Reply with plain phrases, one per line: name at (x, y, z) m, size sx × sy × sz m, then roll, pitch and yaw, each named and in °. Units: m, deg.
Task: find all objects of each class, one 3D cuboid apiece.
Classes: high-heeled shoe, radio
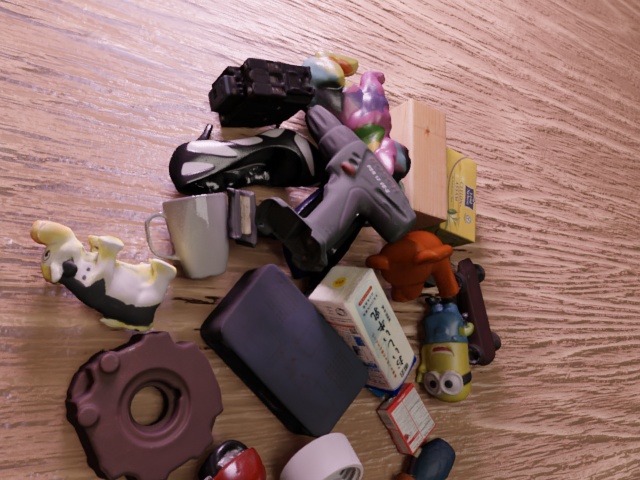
high-heeled shoe at (-0.083, -0.090, 0.761) m, size 0.249 × 0.086 × 0.145 m, roll 17°, pitch 47°, yaw -13°
radio at (-0.046, 0.157, 0.747) m, size 0.229 × 0.073 × 0.131 m, roll 50°, pitch 56°, yaw -14°

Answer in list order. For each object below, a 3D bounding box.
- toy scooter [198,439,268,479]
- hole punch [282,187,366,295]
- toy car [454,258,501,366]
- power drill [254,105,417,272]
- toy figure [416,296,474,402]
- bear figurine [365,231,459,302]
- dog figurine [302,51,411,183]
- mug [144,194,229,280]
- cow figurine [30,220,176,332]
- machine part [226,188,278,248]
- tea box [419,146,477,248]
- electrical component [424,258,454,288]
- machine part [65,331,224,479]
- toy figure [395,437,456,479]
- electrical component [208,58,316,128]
toy scooter at (-0.111, 0.324, 0.614) m, size 0.135 × 0.075 × 0.184 m, roll 34°, pitch 38°, yaw 22°
hole punch at (-0.002, -0.002, 0.804) m, size 0.092 × 0.115 × 0.142 m, roll 33°, pitch 52°, yaw 9°
toy car at (0.285, 0.135, 1.006) m, size 0.089 × 0.053 × 0.202 m, roll -17°, pitch 93°, yaw -42°
power drill at (0.008, -0.065, 0.727) m, size 0.232 × 0.086 × 0.207 m, roll 47°, pitch 48°, yaw 5°
toy figure at (0.223, 0.187, 0.931) m, size 0.089 × 0.082 × 0.180 m, roll 12°, pitch 69°, yaw -31°
bear figurine at (0.146, 0.051, 0.827) m, size 0.196 × 0.120 × 0.131 m, roll -38°, pitch 118°, yaw -71°
dog figurine at (0.053, -0.172, 0.845) m, size 0.191 × 0.108 × 0.219 m, roll 12°, pitch 55°, yaw -31°
mug at (-0.166, -0.001, 0.697) m, size 0.109 × 0.081 × 0.107 m, roll -12°, pitch 93°, yaw -30°
cow figurine at (-0.260, 0.043, 0.624) m, size 0.167 × 0.068 × 0.098 m, roll 26°, pitch 77°, yaw -27°
machine part at (-0.090, -0.027, 0.745) m, size 0.139 × 0.039 × 0.084 m, roll 9°, pitch 70°, yaw -69°
tea box at (0.241, -0.080, 1.019) m, size 0.098 × 0.068 × 0.169 m, roll 18°, pitch 68°, yaw -31°
electrical component at (0.192, 0.042, 0.966) m, size 0.102 × 0.045 × 0.078 m, roll 28°, pitch 62°, yaw -27°
machine part at (-0.201, 0.195, 0.634) m, size 0.179 × 0.056 × 0.179 m, roll 10°, pitch 73°, yaw -35°
toy figure at (0.156, 0.381, 0.846) m, size 0.154 × 0.064 × 0.057 m, roll -36°, pitch 138°, yaw -32°
electrical component at (-0.091, -0.209, 0.780) m, size 0.134 × 0.115 × 0.058 m, roll -6°, pitch 78°, yaw -34°
